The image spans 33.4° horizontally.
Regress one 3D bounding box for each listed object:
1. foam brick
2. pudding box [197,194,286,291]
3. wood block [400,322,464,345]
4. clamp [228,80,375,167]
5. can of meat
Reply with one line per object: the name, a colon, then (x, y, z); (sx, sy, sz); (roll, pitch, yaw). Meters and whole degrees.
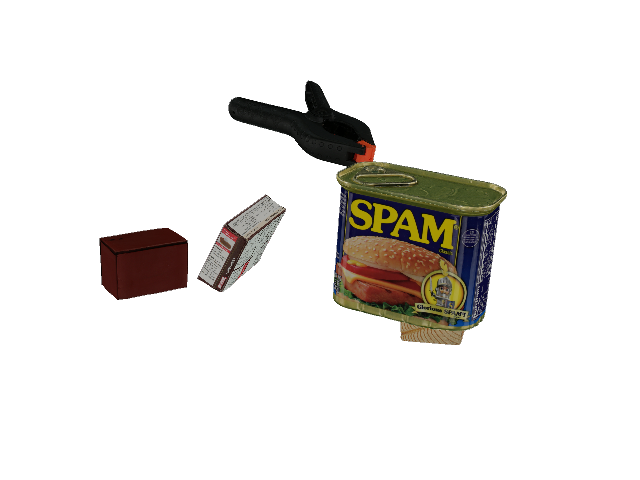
foam brick: (-0.180, 0.022, 1.086); (0.078, 0.051, 0.053); (-10, 21, -27)
pudding box: (-0.095, 0.003, 1.310); (0.039, 0.090, 0.113); (33, 31, 7)
wood block: (0.183, 0.072, 1.622); (0.091, 0.090, 0.206); (3, 22, 13)
clamp: (-0.014, -0.119, 1.111); (0.120, 0.039, 0.172); (-18, 37, -27)
can of meat: (0.058, 0.004, 0.665); (0.102, 0.084, 0.057); (13, 22, 23)
